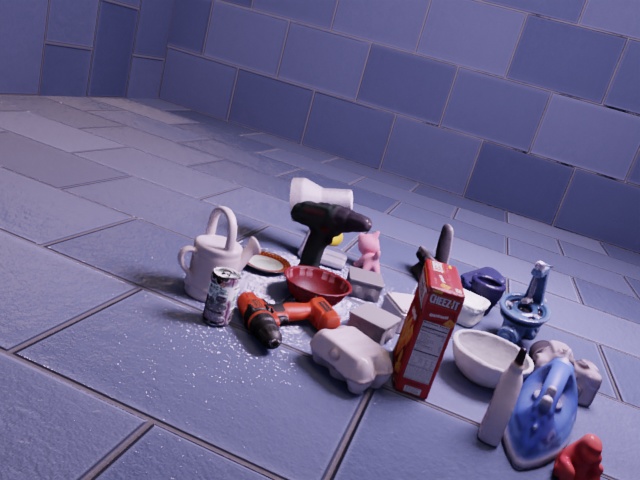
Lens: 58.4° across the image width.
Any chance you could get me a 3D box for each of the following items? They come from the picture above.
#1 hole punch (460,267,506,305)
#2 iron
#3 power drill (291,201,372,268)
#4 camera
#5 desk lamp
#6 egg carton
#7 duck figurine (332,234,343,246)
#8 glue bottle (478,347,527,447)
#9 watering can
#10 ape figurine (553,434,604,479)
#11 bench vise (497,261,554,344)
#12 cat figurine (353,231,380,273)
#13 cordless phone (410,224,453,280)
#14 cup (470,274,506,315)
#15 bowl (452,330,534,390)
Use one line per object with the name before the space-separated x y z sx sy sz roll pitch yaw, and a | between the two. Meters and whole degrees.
hole punch | 0.459 0.126 1.632 0.101 0.091 0.108 9 19 -21
iron | 0.395 0.284 0.999 0.118 0.141 0.259 24 19 24
power drill | 0.013 0.005 1.414 0.228 0.208 0.076 27 21 33
camera | 0.511 0.266 1.226 0.143 0.101 0.137 17 17 3
desk lamp | -0.001 -0.053 1.572 0.203 0.213 0.118 17 17 3
egg carton | 0.055 0.213 1.040 0.108 0.069 0.149 -2 25 -45
duck figurine | 0.026 -0.036 1.760 0.104 0.086 0.078 21 18 17
glue bottle | 0.312 0.256 0.961 0.037 0.173 0.078 20 18 14
watering can | -0.207 0.023 1.188 0.100 0.194 0.173 24 19 26
ape figurine | 0.413 0.348 0.902 0.078 0.092 0.076 15 17 -2
bench vise | 0.513 0.142 1.412 0.121 0.220 0.208 21 18 16
cat figurine | 0.140 0.032 1.594 0.067 0.118 0.127 11 18 -16
cordless phone | 0.340 0.032 1.657 0.094 0.185 0.147 11 18 -15
cup | 0.445 0.149 1.541 0.091 0.095 0.118 27 20 31
bowl | 0.339 0.253 1.160 0.167 0.075 0.167 15 17 -4
